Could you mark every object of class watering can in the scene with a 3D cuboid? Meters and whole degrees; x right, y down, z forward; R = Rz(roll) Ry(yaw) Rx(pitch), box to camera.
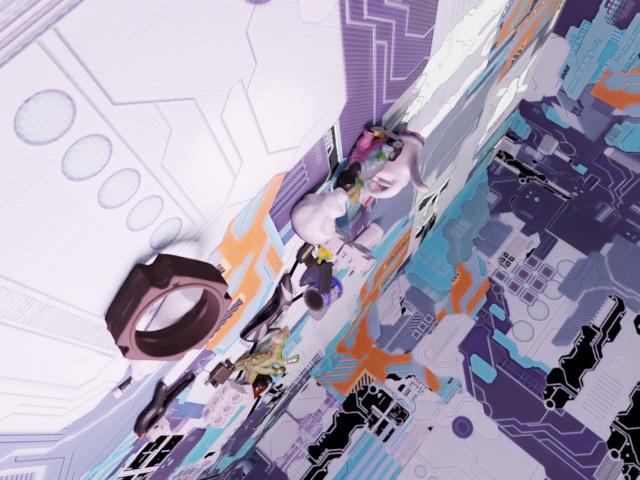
[{"bbox_3d":[0.247,-0.224,1.530,0.103,0.226,0.348,29,-9,-26],"label":"watering can"}]

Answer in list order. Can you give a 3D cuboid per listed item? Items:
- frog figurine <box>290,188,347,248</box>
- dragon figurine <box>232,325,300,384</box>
[{"bbox_3d":[0.004,-0.068,1.350,0.122,0.140,0.157,17,-47,-42],"label":"frog figurine"},{"bbox_3d":[-0.235,0.450,1.885,0.406,0.124,0.241,-43,-32,17],"label":"dragon figurine"}]
